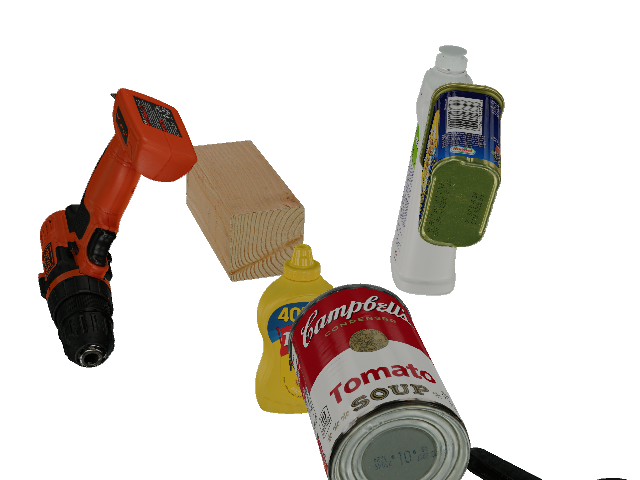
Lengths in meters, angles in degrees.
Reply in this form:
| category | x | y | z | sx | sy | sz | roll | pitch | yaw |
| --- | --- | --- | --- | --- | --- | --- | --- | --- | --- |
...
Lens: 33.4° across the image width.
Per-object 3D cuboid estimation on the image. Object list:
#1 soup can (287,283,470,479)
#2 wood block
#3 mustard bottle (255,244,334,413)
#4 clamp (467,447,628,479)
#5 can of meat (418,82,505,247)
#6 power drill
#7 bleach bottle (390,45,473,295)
| category | x | y | z | sx | sy | sz | roll | pitch | yaw |
| --- | --- | --- | --- | --- | --- | --- | --- | --- | --- |
| soup can | 0.026 | 0.076 | 0.519 | 0.068 | 0.068 | 0.102 | 0 | 28 | -13 |
| wood block | -0.097 | -0.041 | 1.317 | 0.090 | 0.090 | 0.206 | -7 | 30 | -20 |
| mustard bottle | -0.023 | 0.096 | 1.186 | 0.096 | 0.192 | 0.058 | -2 | 20 | -11 |
| clamp | 0.197 | 0.237 | 0.860 | 0.210 | 0.036 | 0.164 | 1 | 35 | 24 |
| can of meat | 0.108 | -0.056 | 0.827 | 0.057 | 0.084 | 0.102 | 8 | -40 | 1 |
| power drill | -0.169 | -0.014 | 0.861 | 0.057 | 0.188 | 0.184 | 19 | 26 | -33 |
| bleach bottle | 0.120 | -0.074 | 1.101 | 0.068 | 0.251 | 0.102 | 4 | 30 | -4 |
